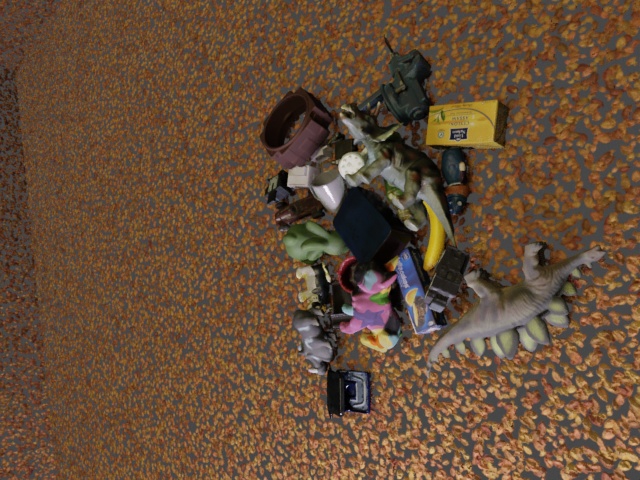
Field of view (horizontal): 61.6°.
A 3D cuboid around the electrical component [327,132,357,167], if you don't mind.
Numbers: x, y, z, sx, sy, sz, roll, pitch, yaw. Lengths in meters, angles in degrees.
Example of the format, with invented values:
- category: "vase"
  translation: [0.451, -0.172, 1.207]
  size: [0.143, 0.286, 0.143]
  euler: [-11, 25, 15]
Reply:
- category: "electrical component"
  translation: [0.061, -0.246, 1.484]
  size: [0.078, 0.045, 0.102]
  euler: [2, 86, 42]

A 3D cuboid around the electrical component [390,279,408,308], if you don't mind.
- category: "electrical component"
  translation: [0.195, 0.138, 1.339]
  size: [0.063, 0.021, 0.094]
  euler: [-42, 61, 29]

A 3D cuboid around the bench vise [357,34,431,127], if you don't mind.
- category: "bench vise"
  translation: [0.170, -0.364, 1.358]
  size: [0.241, 0.128, 0.224]
  euler: [-31, 67, 26]

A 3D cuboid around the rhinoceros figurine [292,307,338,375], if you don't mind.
- category: "rhinoceros figurine"
  translation: [-0.016, 0.272, 1.434]
  size: [0.112, 0.073, 0.190]
  euler: [-16, 106, 17]

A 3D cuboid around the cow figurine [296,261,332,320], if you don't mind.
- category: "cow figurine"
  translation: [-0.005, 0.147, 1.483]
  size: [0.098, 0.068, 0.167]
  euler: [-15, 76, 31]

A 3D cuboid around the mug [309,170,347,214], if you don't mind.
- category: "mug"
  translation: [0.024, -0.124, 1.460]
  size: [0.110, 0.081, 0.107]
  euler: [-5, 125, 38]

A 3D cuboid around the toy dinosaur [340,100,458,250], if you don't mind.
- category: "toy dinosaur"
  translation: [0.201, -0.159, 1.253]
  size: [0.405, 0.131, 0.192]
  euler: [39, 81, 6]

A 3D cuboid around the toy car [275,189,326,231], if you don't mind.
- category: "toy car"
  translation: [-0.065, -0.087, 1.570]
  size: [0.202, 0.053, 0.089]
  euler: [-18, 77, 37]

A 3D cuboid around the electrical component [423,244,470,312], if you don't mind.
- category: "electrical component"
  translation: [0.277, 0.090, 1.188]
  size: [0.058, 0.114, 0.134]
  euler: [22, 77, 11]

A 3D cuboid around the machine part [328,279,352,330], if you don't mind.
- category: "machine part"
  translation: [0.058, 0.168, 1.429]
  size: [0.084, 0.039, 0.139]
  euler: [-7, 73, 9]

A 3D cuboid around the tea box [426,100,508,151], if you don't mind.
- category: "tea box"
  translation: [0.337, -0.261, 1.238]
  size: [0.170, 0.068, 0.098]
  euler: [4, 87, 40]

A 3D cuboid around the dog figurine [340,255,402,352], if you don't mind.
- category: "dog figurine"
  translation: [0.145, 0.142, 1.268]
  size: [0.191, 0.108, 0.219]
  euler: [30, 123, -4]

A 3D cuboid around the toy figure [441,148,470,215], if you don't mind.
- category: "toy figure"
  translation: [0.316, -0.134, 1.247]
  size: [0.058, 0.064, 0.154]
  euler: [-5, 85, 0]

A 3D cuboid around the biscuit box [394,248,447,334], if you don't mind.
- category: "biscuit box"
  translation: [0.233, 0.119, 1.283]
  size: [0.059, 0.062, 0.203]
  euler: [-31, 66, 32]

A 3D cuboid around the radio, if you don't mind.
- category: "radio"
  translation: [0.123, -0.028, 1.347]
  size: [0.131, 0.073, 0.230]
  euler: [-59, 34, 20]

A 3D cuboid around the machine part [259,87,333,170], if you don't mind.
- category: "machine part"
  translation: [-0.073, -0.322, 1.544]
  size: [0.201, 0.087, 0.202]
  euler: [-47, 42, 17]

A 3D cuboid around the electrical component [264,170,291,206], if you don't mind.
- category: "electrical component"
  translation: [-0.125, -0.145, 1.600]
  size: [0.075, 0.047, 0.119]
  euler: [-31, 42, 32]

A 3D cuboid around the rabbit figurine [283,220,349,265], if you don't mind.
- category: "rabbit figurine"
  translation: [-0.003, -0.004, 1.459]
  size: [0.170, 0.159, 0.121]
  euler: [1, 76, 25]

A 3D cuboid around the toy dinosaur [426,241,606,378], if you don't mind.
- category: "toy dinosaur"
  translation: [0.383, 0.147, 1.129]
  size: [0.471, 0.105, 0.198]
  euler: [-37, 66, 36]

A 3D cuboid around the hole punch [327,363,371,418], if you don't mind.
- category: "hole punch"
  translation: [0.071, 0.390, 1.386]
  size: [0.116, 0.092, 0.142]
  euler: [161, 106, -68]
